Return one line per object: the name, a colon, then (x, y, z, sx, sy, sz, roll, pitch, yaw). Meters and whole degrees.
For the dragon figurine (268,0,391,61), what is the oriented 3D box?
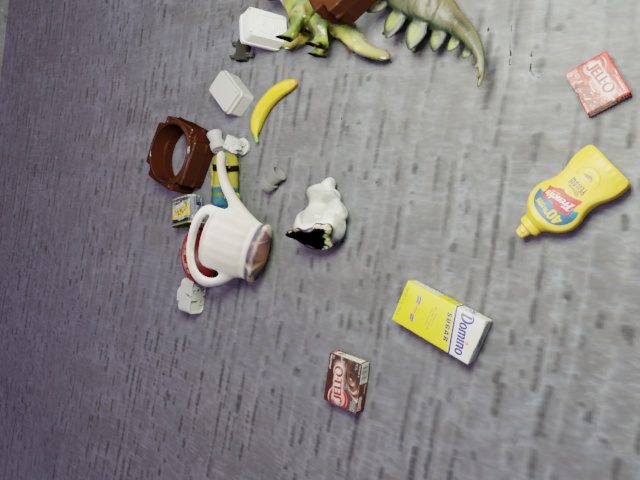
dragon figurine: (0.018, -0.561, 1.232, 0.412, 0.121, 0.243, 20, 90, 25)

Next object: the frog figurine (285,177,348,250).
frog figurine: (0.004, -0.060, 1.200, 0.136, 0.121, 0.163, -26, 35, 41)

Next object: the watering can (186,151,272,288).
watering can: (-0.222, -0.035, 1.307, 0.225, 0.104, 0.346, 18, 97, 13)
